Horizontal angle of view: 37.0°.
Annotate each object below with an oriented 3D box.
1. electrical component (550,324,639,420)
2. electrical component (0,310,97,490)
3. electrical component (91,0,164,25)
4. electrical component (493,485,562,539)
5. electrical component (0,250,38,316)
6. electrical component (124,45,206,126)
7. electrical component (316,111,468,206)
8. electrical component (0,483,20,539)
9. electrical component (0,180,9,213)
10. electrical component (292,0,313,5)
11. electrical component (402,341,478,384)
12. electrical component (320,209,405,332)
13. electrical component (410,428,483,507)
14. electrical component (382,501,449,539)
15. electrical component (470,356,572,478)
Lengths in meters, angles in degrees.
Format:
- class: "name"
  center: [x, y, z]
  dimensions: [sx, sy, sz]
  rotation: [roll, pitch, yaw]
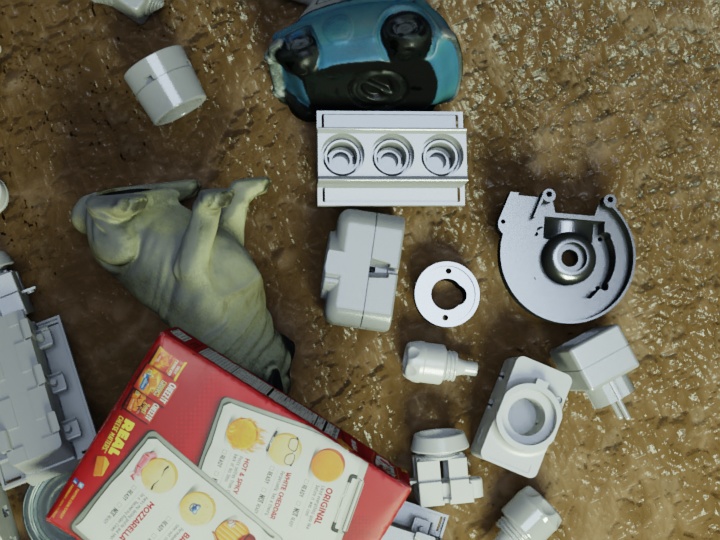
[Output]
- class: "electrical component"
  center: [0.203, 0.090, 0.895]
  dimensions: [0.047, 0.065, 0.076]
  rotation: [-27, 87, -7]
- class: "electrical component"
  center: [-0.259, 0.098, 0.839]
  dimensions: [0.079, 0.063, 0.121]
  rotation: [-21, 68, -7]
- class: "electrical component"
  center: [-0.198, -0.268, 0.908]
  dimensions: [0.100, 0.048, 0.099]
  rotation: [33, 82, -1]
- class: "electrical component"
  center: [0.132, 0.213, 0.887]
  dimensions: [0.062, 0.043, 0.043]
  rotation: [-44, 89, -6]
- class: "electrical component"
  center: [-0.298, 0.017, 0.871]
  dimensions: [0.066, 0.048, 0.055]
  rotation: [-21, 93, -6]
- class: "electrical component"
  center: [-0.161, -0.153, 0.896]
  dimensions: [0.055, 0.055, 0.047]
  rotation: [-30, 91, -7]
- class: "electrical component"
  center: [0.024, -0.090, 0.900]
  dimensions: [0.121, 0.063, 0.078]
  rotation: [0, 84, -5]
- class: "electrical component"
  center: [-0.352, 0.213, 0.837]
  dimensions: [0.150, 0.061, 0.089]
  rotation: [-18, 86, -6]
- class: "electrical component"
  center: [-0.307, -0.063, 0.870]
  dimensions: [0.035, 0.061, 0.035]
  rotation: [0, 84, -5]
- class: "electrical component"
  center: [-0.061, -0.253, 0.922]
  dimensions: [0.078, 0.040, 0.040]
  rotation: [16, 83, -3]
- class: "electrical component"
  center: [0.068, 0.079, 0.901]
  dimensions: [0.061, 0.035, 0.035]
  rotation: [8, 83, -6]
- class: "electrical component"
  center: [0.000, 0.000, 0.893]
  dimensions: [0.059, 0.053, 0.095]
  rotation: [9, 83, -4]
- class: "electrical component"
  center: [0.067, 0.162, 0.887]
  dimensions: [0.066, 0.048, 0.055]
  rotation: [-5, 92, -5]
- class: "electrical component"
  center: [0.004, 0.218, 0.866]
  dimensions: [0.121, 0.063, 0.078]
  rotation: [19, 83, -3]
- class: "electrical component"
  center: [0.134, 0.121, 0.891]
  dimensions: [0.050, 0.055, 0.089]
  rotation: [23, 83, -2]
